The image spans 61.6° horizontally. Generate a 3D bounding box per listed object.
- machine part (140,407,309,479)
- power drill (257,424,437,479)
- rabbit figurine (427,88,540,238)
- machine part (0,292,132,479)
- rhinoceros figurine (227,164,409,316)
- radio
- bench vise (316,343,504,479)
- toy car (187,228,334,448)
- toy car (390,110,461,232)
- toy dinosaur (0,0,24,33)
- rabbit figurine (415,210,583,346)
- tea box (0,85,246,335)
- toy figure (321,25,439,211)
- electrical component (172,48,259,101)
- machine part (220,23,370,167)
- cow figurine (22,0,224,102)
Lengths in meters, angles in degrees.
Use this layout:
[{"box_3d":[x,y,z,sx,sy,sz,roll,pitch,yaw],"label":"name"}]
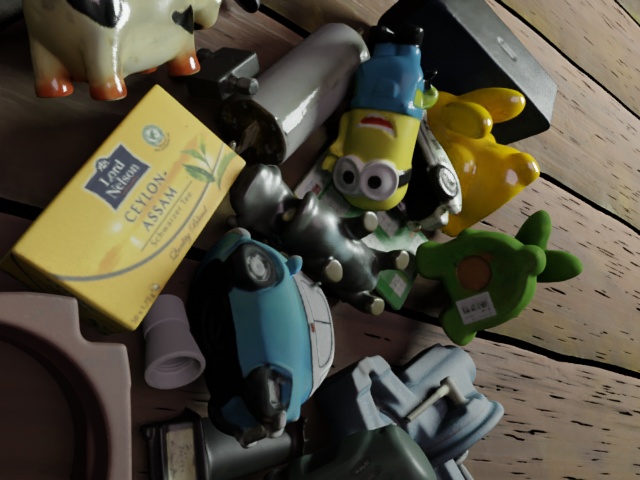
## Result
[{"box_3d":[-0.073,0.172,0.438,0.139,0.039,0.084,-3,71,-36],"label":"machine part"},{"box_3d":[0.009,0.254,0.373,0.232,0.086,0.207,-39,81,3],"label":"power drill"},{"box_3d":[0.165,-0.111,0.642,0.122,0.162,0.173,-35,82,-26],"label":"rabbit figurine"},{"box_3d":[-0.218,0.133,0.304,0.201,0.087,0.201,3,76,-36],"label":"machine part"},{"box_3d":[-0.001,-0.001,0.495,0.190,0.112,0.073,39,78,-39],"label":"rhinoceros figurine"},{"box_3d":[0.176,-0.209,0.672,0.229,0.131,0.073,36,58,-25],"label":"radio"},{"box_3d":[0.110,0.210,0.505,0.223,0.129,0.240,-18,73,-55],"label":"bench vise"},{"box_3d":[-0.038,0.073,0.430,0.103,0.109,0.162,0,61,-35],"label":"toy car"},{"box_3d":[0.097,-0.106,0.611,0.056,0.073,0.201,-14,81,-50],"label":"toy car"},{"box_3d":[-0.317,-0.092,0.267,0.404,0.131,0.192,-6,125,-51],"label":"toy dinosaur"},{"box_3d":[0.206,0.030,0.627,0.121,0.159,0.170,62,23,14],"label":"rabbit figurine"},{"box_3d":[-0.145,-0.023,0.414,0.098,0.068,0.169,40,58,-24],"label":"tea box"},{"box_3d":[0.068,-0.118,0.545,0.089,0.082,0.180,6,97,-46],"label":"toy figure"},{"box_3d":[-0.086,-0.152,0.485,0.063,0.094,0.021,-50,145,-34],"label":"electrical component"},{"box_3d":[-0.020,-0.148,0.539,0.079,0.079,0.243,50,54,-17],"label":"machine part"},{"box_3d":[-0.136,-0.188,0.409,0.195,0.086,0.127,-51,147,-53],"label":"cow figurine"}]
